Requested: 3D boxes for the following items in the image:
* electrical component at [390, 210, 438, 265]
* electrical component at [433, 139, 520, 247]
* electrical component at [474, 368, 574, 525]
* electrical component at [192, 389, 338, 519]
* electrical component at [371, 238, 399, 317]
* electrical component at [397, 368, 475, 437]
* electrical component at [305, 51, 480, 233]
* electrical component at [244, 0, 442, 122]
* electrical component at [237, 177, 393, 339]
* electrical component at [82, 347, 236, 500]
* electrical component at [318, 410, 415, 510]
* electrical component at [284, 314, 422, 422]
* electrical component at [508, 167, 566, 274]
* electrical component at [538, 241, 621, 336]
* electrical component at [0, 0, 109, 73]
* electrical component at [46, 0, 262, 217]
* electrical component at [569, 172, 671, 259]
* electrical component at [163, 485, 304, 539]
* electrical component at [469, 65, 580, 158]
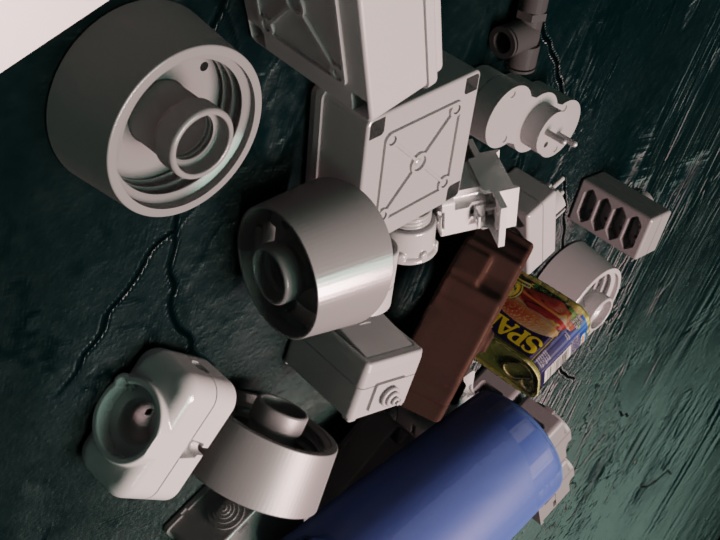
[{"bbox_3d":[0.036,-0.038,0.807,0.048,0.048,0.062,-30,139,-34],"label":"electrical component"},{"bbox_3d":[0.084,-0.057,0.827,0.064,0.081,0.042,-13,138,-8],"label":"electrical component"},{"bbox_3d":[0.169,0.189,1.162,0.060,0.105,0.186,-44,149,-16],"label":"electrical component"},{"bbox_3d":[-0.068,0.124,0.775,0.108,0.108,0.060,13,104,-58],"label":"electrical component"},{"bbox_3d":[0.000,0.000,0.789,0.055,0.055,0.047,-20,133,-43],"label":"electrical component"},{"bbox_3d":[0.074,0.124,1.015,0.050,0.056,0.089,-33,144,-31],"label":"electrical component"},{"bbox_3d":[0.020,-0.085,0.726,0.109,0.056,0.108,-30,142,-34],"label":"electrical component"},{"bbox_3d":[-0.013,-0.152,0.561,0.056,0.109,0.108,-36,146,-22],"label":"electrical component"},{"bbox_3d":[-0.033,-0.006,0.695,0.064,0.099,0.099,-21,137,-34],"label":"electrical component"},{"bbox_3d":[-0.135,0.101,0.707,0.095,0.054,0.059,-56,150,5],"label":"electrical component"},{"bbox_3d":[0.021,0.199,0.975,0.108,0.056,0.108,-49,118,-8],"label":"electrical component"},{"bbox_3d":[0.000,0.065,0.811,0.062,0.096,0.061,-11,130,-44],"label":"electrical component"},{"bbox_3d":[0.156,-0.054,0.953,0.076,0.047,0.083,-41,147,-20],"label":"electrical component"},{"bbox_3d":[0.229,0.031,1.126,0.108,0.060,0.108,-35,145,-29],"label":"electrical component"},{"bbox_3d":[-0.119,-0.174,0.438,0.186,0.060,0.105,-41,148,-20],"label":"electrical component"},{"bbox_3d":[-0.100,-0.079,0.562,0.108,0.060,0.108,-34,144,-29],"label":"electrical component"},{"bbox_3d":[0.266,-0.059,1.063,0.076,0.083,0.047,-21,137,-42],"label":"electrical component"},{"bbox_3d":[-0.098,0.206,0.869,0.100,0.048,0.099,-44,149,-15],"label":"electrical component"},{"bbox_3d":[0.136,-0.115,0.836,0.138,0.074,0.052,0,122,-54],"label":"electrical component"}]
